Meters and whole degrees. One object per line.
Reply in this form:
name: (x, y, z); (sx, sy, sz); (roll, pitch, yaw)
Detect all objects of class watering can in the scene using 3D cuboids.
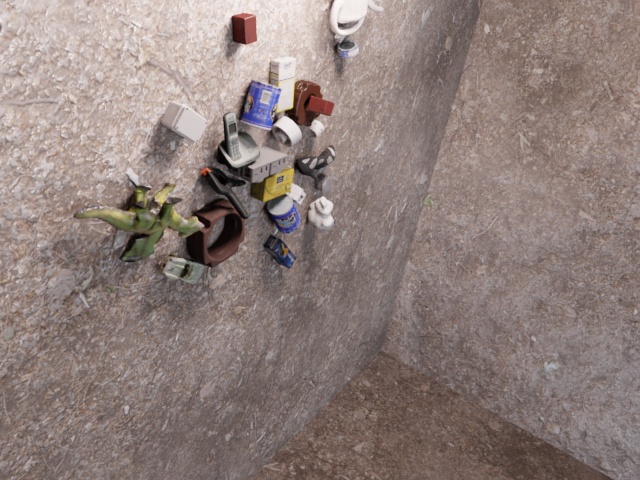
watering can: (0.139, -0.892, 1.906); (0.354, 0.105, 0.219); (-44, 146, -37)

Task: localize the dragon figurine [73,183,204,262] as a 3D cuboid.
dragon figurine: (-0.500, -0.028, 1.450); (0.414, 0.124, 0.238); (-17, 136, -46)

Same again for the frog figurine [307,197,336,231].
frog figurine: (0.007, -0.114, 2.272); (0.123, 0.139, 0.157); (-29, 166, -8)
